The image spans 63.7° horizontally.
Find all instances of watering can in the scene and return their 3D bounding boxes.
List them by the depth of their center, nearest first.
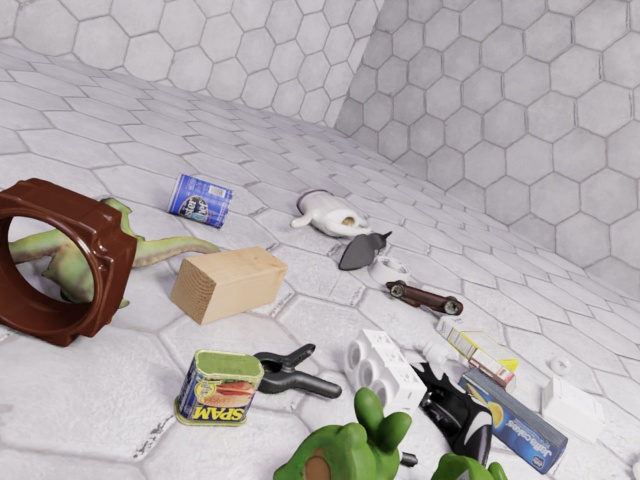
[{"bbox_3d":[0.005,-0.079,1.562,0.347,0.103,0.228,6,24,-42],"label":"watering can"}]

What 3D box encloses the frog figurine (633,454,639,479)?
[{"bbox_3d":[0.668,0.445,0.967,0.160,0.120,0.140,-24,47,-16],"label":"frog figurine"}]

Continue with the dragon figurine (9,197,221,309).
[{"bbox_3d":[-0.366,0.040,0.888,0.409,0.119,0.248,12,35,-20],"label":"dragon figurine"}]
